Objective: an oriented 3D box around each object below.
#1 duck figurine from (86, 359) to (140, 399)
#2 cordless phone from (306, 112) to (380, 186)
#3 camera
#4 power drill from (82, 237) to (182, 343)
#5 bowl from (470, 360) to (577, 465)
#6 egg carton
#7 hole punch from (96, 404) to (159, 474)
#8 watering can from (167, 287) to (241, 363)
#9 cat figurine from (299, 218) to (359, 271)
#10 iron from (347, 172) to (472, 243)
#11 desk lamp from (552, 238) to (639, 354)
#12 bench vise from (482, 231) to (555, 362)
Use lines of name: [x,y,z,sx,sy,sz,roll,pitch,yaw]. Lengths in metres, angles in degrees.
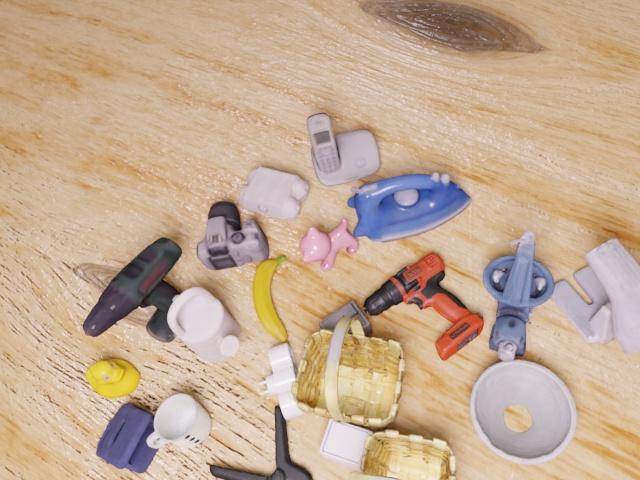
duck figurine: [-0.413,0.260,1.109,0.104,0.086,0.077,6,62,14]
cordless phone: [0.048,-0.207,1.229,0.147,0.185,0.094,-17,58,2]
camera: [-0.190,-0.021,1.218,0.143,0.101,0.136,-11,59,5]
power drill: [-0.331,0.117,1.104,0.075,0.209,0.230,20,66,22]
bowl: [0.332,0.290,0.950,0.167,0.075,0.167,-5,60,9]
egg carton: [-0.103,-0.100,1.265,0.150,0.069,0.107,15,64,19]
hole punch: [-0.351,0.358,1.037,0.101,0.091,0.109,16,65,20]
watering can: [-0.215,0.154,1.068,0.172,0.194,0.101,13,64,18]
cat figurine: [0.011,0.004,1.154,0.128,0.118,0.067,-37,60,-10]
iron: [0.182,-0.090,1.160,0.258,0.142,0.118,-13,59,4]
desk lamp: [0.489,0.101,0.946,0.118,0.214,0.203,-28,59,-5]
bench vise: [0.346,0.095,0.975,0.121,0.220,0.207,-6,59,8]
